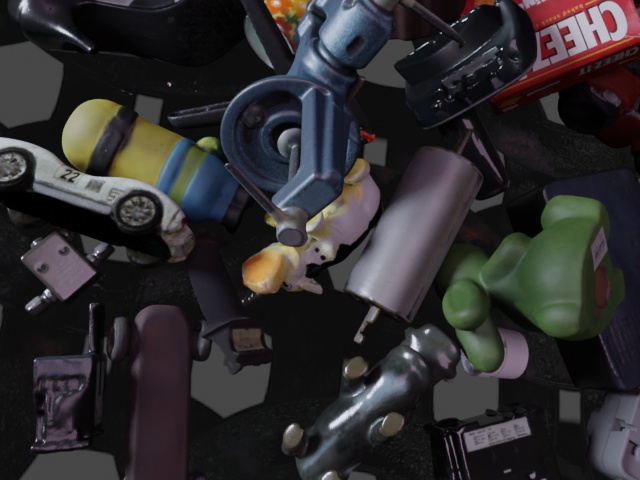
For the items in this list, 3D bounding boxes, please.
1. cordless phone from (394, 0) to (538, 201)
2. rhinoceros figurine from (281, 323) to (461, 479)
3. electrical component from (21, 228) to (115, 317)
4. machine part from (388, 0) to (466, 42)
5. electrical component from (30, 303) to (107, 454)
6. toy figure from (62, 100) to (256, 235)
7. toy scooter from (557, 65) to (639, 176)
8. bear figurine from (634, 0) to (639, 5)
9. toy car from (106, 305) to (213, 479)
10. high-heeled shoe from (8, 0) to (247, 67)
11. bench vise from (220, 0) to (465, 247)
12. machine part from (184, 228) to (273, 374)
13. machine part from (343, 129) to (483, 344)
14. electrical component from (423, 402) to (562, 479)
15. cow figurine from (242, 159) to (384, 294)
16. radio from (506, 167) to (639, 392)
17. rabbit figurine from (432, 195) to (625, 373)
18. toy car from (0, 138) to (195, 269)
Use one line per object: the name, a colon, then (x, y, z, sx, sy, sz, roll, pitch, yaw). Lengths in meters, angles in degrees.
cordless phone: (0.177, -0.141, 0.574, 0.089, 0.147, 0.184, -29, 93, -50)
rhinoceros figurine: (0.053, 0.155, 0.497, 0.190, 0.112, 0.073, -44, 62, -5)
electrical component: (-0.242, 0.024, 0.500, 0.063, 0.021, 0.094, 44, 71, 0)
machine part: (0.077, -0.279, 0.584, 0.179, 0.056, 0.179, -6, 51, 7)
electrical component: (-0.211, 0.115, 0.460, 0.048, 0.075, 0.119, -1, 82, -13)
toy figure: (-0.148, -0.070, 0.507, 0.180, 0.089, 0.082, 26, 57, -3)
toy scooter: (0.383, -0.168, 0.660, 0.184, 0.075, 0.135, 34, 73, -7)
bear figurine: (0.366, -0.395, 0.684, 0.120, 0.132, 0.196, 32, 74, -36)
toy car: (-0.144, 0.159, 0.477, 0.089, 0.053, 0.202, 5, 76, -30)
high-heeled shoe: (-0.184, -0.245, 0.565, 0.249, 0.086, 0.145, -28, 54, -34)
bench vise: (-0.001, -0.099, 0.436, 0.128, 0.224, 0.241, 37, 36, -30)
machine part: (-0.091, 0.057, 0.507, 0.039, 0.084, 0.139, -32, 75, 21)
machine part: (0.094, -0.005, 0.542, 0.079, 0.079, 0.243, 29, 82, -6)
electrical component: (0.174, 0.238, 0.530, 0.115, 0.058, 0.134, -8, 80, -12)
cow figurine: (-0.003, -0.001, 0.535, 0.167, 0.068, 0.098, -50, 133, -16)
radio: (0.316, 0.039, 0.601, 0.131, 0.073, 0.229, -16, 83, -17)
rabbit figurine: (0.182, 0.051, 0.522, 0.159, 0.170, 0.121, -51, 122, -32)
toy car: (-0.205, -0.031, 0.472, 0.202, 0.073, 0.056, 18, 58, 2)
